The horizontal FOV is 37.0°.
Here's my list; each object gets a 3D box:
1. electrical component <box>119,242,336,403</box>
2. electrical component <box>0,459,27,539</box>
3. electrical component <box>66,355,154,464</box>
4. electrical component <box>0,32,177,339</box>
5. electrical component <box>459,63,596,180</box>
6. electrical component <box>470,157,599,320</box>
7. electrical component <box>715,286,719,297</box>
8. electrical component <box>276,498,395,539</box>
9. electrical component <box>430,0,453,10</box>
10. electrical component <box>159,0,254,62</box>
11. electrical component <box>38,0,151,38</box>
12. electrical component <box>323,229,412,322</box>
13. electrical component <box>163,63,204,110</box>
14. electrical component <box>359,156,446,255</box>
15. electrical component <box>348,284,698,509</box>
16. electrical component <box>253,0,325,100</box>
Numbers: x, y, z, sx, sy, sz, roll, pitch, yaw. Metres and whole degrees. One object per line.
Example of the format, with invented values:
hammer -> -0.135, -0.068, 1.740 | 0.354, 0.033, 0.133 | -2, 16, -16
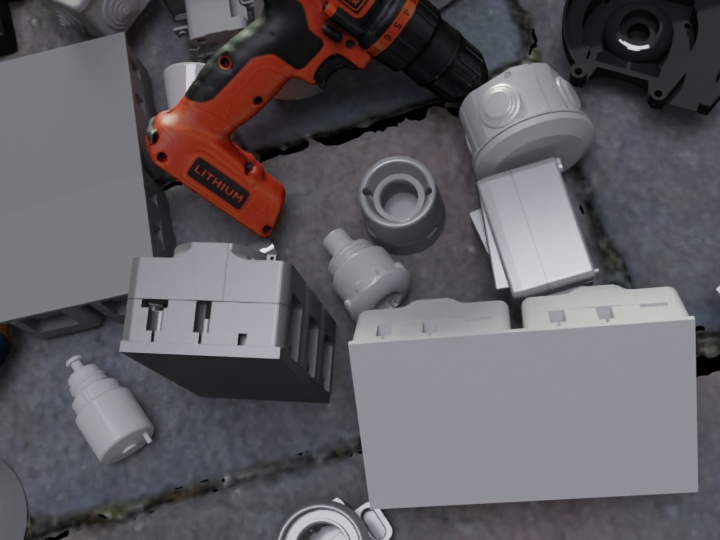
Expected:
electrical component -> -0.072, 0.035, 0.642 | 0.089, 0.150, 0.061 | 2, 74, 9
electrical component -> -0.275, 0.160, 0.693 | 0.099, 0.064, 0.099 | -8, 68, 21
electrical component -> -0.167, 0.089, 0.698 | 0.040, 0.040, 0.078 | -37, 71, -3
electrical component -> -0.191, -0.056, 0.736 | 0.105, 0.060, 0.186 | -12, 71, 5
electrical component -> 0.106, -0.090, 0.692 | 0.080, 0.080, 0.051 | -19, 66, 3
electrical component -> 0.109, -0.011, 0.675 | 0.061, 0.061, 0.096 | -16, 71, 3
electrical component -> 0.257, 0.006, 0.646 | 0.081, 0.063, 0.042 | -38, 71, -4
electrical component -> -0.019, 0.168, 0.642 | 0.078, 0.057, 0.058 | -34, 71, -3
electrical component -> 0.047, -0.246, 0.758 | 0.186, 0.060, 0.105 | -35, 71, -3
electrical component -> -0.101, -0.187, 0.773 | 0.081, 0.042, 0.063 | -11, 75, 6
electrical component -> -0.189, -0.219, 0.780 | 0.100, 0.048, 0.099 | 29, 80, 36
electrical component -> 0.000, 0.000, 0.699 | 0.048, 0.048, 0.062 | -37, 64, -4
electrical component -> -0.117, -0.106, 0.752 | 0.044, 0.044, 0.065 | -1, 78, 8
electrical component -> 0.027, -0.043, 0.706 | 0.055, 0.047, 0.055 | -2, 73, 8
electrical component -> 0.094, 0.072, 0.625 | 0.186, 0.060, 0.105 | -5, 109, 7
electrical component -> -0.048, -0.170, 0.747 | 0.044, 0.077, 0.079 | -5, 35, 1
